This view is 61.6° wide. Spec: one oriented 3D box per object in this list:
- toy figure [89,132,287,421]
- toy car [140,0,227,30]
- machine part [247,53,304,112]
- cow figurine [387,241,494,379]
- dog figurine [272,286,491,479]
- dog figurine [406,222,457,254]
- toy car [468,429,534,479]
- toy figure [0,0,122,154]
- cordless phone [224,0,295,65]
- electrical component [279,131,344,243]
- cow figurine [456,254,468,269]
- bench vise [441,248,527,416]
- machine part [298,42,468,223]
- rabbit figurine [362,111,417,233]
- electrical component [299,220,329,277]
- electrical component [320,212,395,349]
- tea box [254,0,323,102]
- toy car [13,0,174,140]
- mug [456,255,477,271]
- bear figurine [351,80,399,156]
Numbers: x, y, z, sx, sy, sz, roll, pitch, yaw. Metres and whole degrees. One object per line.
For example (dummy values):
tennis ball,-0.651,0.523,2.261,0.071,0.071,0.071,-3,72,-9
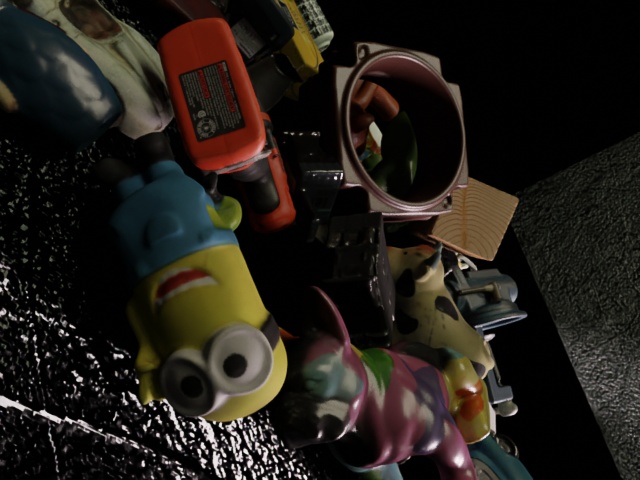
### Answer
toy figure,-0.078,0.025,0.342,0.089,0.082,0.180,-3,64,-63
toy car,-0.165,-0.251,0.511,0.202,0.053,0.089,36,53,-45
machine part,-0.072,-0.175,0.611,0.084,0.039,0.139,55,41,-14
cow figurine,0.129,0.089,0.641,0.195,0.127,0.085,51,19,3
dog figurine,0.041,0.115,0.448,0.219,0.108,0.191,51,38,-17
dog figurine,0.190,-0.029,0.996,0.172,0.121,0.190,74,22,-82
toy car,0.183,0.289,0.570,0.103,0.109,0.162,6,48,-43
toy figure,-0.186,-0.119,0.309,0.154,0.058,0.064,48,19,-18
cordless phone,-0.108,-0.319,0.678,0.146,0.089,0.184,42,25,-39
electrical component,-0.010,-0.051,0.542,0.048,0.074,0.119,-5,42,-25
cow figurine,0.242,0.021,1.052,0.098,0.068,0.167,48,26,-44
bench vise,0.215,0.130,0.763,0.223,0.129,0.240,3,67,-44
machine part,0.081,-0.123,0.645,0.201,0.087,0.201,-2,87,-34
rabbit figurine,0.109,-0.105,0.797,0.170,0.121,0.159,91,19,-48
electrical component,-0.001,-0.002,0.611,0.063,0.021,0.094,44,29,-36
electrical component,0.043,0.039,0.556,0.134,0.058,0.114,-79,161,-50
tea box,-0.061,-0.292,0.761,0.169,0.068,0.098,65,22,6
toy car,-0.177,-0.156,0.369,0.201,0.056,0.073,52,24,-24
mug,0.210,0.073,0.876,0.107,0.109,0.081,37,-4,-30
bear figurine,0.048,-0.175,0.795,0.131,0.120,0.196,49,27,-36
